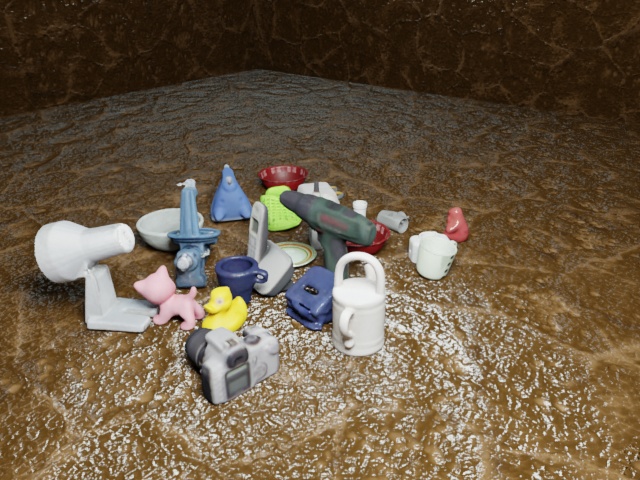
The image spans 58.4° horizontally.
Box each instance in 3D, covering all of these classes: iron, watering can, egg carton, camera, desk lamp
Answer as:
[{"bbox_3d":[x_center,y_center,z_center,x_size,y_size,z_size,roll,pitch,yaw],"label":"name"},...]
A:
[{"bbox_3d":[-0.263,-0.148,1.654,0.119,0.141,0.257,-6,26,-11],"label":"iron"},{"bbox_3d":[0.073,0.106,1.068,0.101,0.194,0.173,0,26,1],"label":"watering can"},{"bbox_3d":[-0.009,-0.120,1.676,0.107,0.069,0.150,-7,27,-14],"label":"egg carton"},{"bbox_3d":[-0.163,0.192,0.999,0.143,0.101,0.136,-22,33,-38],"label":"camera"},{"bbox_3d":[-0.437,0.064,1.137,0.203,0.214,0.118,3,26,7],"label":"desk lamp"}]

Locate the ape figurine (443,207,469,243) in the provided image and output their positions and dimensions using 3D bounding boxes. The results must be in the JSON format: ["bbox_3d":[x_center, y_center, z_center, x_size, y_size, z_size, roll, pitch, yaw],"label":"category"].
[{"bbox_3d":[0.351,-0.043,1.490,0.075,0.092,0.078,20,32,36],"label":"ape figurine"}]

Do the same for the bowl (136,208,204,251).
[{"bbox_3d":[-0.379,-0.017,1.463,0.167,0.075,0.167,0,26,0],"label":"bowl"}]

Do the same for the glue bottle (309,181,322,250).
[{"bbox_3d":[-0.008,-0.067,1.449,0.037,0.173,0.078,-3,26,-5],"label":"glue bottle"}]

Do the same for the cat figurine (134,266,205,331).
[{"bbox_3d":[-0.302,0.110,1.149,0.127,0.118,0.067,6,27,14],"label":"cat figurine"}]

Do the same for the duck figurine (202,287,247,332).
[{"bbox_3d":[-0.191,0.133,1.139,0.077,0.086,0.105,18,31,33],"label":"duck figurine"}]

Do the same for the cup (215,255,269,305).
[{"bbox_3d":[-0.160,0.094,1.209,0.117,0.095,0.092,9,27,18],"label":"cup"}]

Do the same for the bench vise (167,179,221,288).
[{"bbox_3d":[-0.280,-0.015,1.290,0.122,0.220,0.207,-9,27,-17],"label":"bench vise"}]

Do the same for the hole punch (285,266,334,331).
[{"bbox_3d":[-0.010,0.116,1.165,0.101,0.091,0.108,-22,33,-37],"label":"hole punch"}]

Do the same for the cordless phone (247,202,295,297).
[{"bbox_3d":[-0.118,0.018,1.260,0.094,0.185,0.147,-18,31,-31],"label":"cordless phone"}]

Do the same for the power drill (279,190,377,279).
[{"bbox_3d":[0.012,0.005,1.261,0.228,0.208,0.076,12,29,24],"label":"power drill"}]
